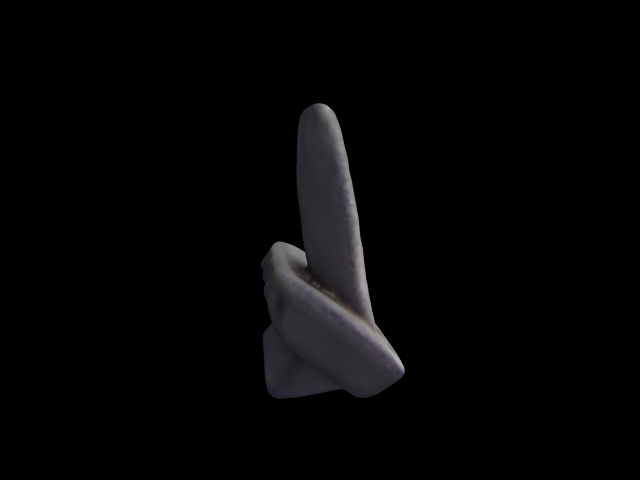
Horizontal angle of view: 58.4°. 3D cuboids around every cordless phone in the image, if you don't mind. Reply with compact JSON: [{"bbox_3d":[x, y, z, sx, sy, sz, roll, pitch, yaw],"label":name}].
[{"bbox_3d":[0.004,0.001,0.400,0.094,0.185,0.147,-2,11,-11],"label":"cordless phone"}]
